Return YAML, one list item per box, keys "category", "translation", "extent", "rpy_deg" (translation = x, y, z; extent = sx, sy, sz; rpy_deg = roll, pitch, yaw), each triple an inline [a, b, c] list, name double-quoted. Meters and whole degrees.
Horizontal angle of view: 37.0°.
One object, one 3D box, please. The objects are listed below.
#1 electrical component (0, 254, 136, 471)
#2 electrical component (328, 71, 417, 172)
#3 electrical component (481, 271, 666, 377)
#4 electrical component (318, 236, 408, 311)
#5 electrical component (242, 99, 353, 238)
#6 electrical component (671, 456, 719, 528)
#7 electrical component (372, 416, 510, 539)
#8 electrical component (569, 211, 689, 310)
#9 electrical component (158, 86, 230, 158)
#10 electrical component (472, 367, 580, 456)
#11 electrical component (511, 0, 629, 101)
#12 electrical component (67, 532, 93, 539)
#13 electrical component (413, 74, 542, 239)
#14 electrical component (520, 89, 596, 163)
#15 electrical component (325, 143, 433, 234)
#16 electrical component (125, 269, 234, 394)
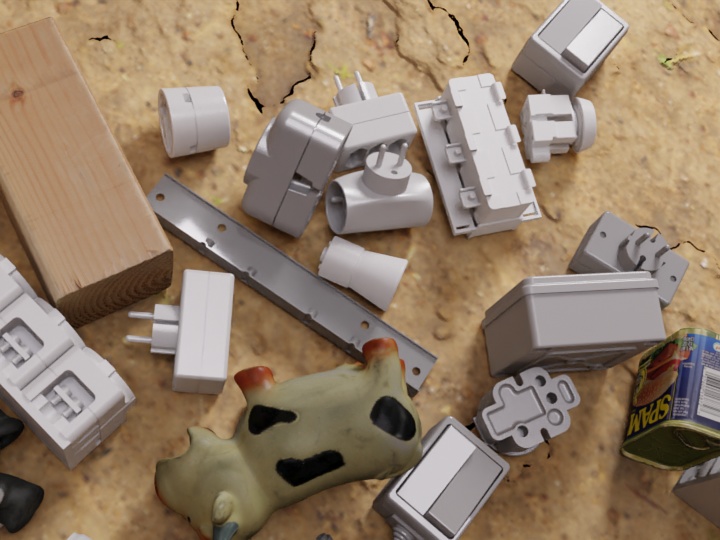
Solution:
- category: "electrical component"
  translation: [-0.233, 0.060, 0.757]
  extent: [0.150, 0.089, 0.062]
  rpy_deg: [44, 68, 6]
- category: "electrical component"
  translation: [0.001, -0.131, 0.898]
  extent: [0.066, 0.047, 0.076]
  rpy_deg: [-16, 74, -17]
- category: "electrical component"
  translation: [0.163, 0.044, 0.836]
  extent: [0.109, 0.108, 0.056]
  rpy_deg: [-3, 73, -13]
- category: "electrical component"
  translation: [0.000, 0.000, 0.855]
  extent: [0.065, 0.044, 0.044]
  rpy_deg: [23, 67, 2]
- category: "electrical component"
  translation: [-0.053, -0.081, 0.843]
  extent: [0.059, 0.095, 0.053]
  rpy_deg: [26, 26, -2]
- category: "electrical component"
  translation: [0.316, 0.158, 0.804]
  extent: [0.089, 0.150, 0.061]
  rpy_deg: [38, 69, 3]
- category: "electrical component"
  translation: [0.057, 0.164, 0.795]
  extent: [0.062, 0.061, 0.096]
  rpy_deg: [40, 68, 4]
- category: "electrical component"
  translation: [0.229, -0.011, 0.887]
  extent: [0.083, 0.075, 0.047]
  rpy_deg: [32, 67, 1]
- category: "electrical component"
  translation: [-0.133, -0.120, 0.863]
  extent: [0.047, 0.055, 0.055]
  rpy_deg: [-10, 73, -19]
- category: "electrical component"
  translation: [0.123, 0.112, 0.831]
  extent: [0.078, 0.057, 0.058]
  rpy_deg: [-21, 76, -18]
- category: "electrical component"
  translation: [0.192, -0.204, 0.957]
  extent: [0.062, 0.061, 0.096]
  rpy_deg: [40, 68, 4]
- category: "electrical component"
  translation: [-0.184, 0.212, 0.737]
  extent: [0.055, 0.045, 0.045]
  rpy_deg: [33, 67, 1]
- category: "electrical component"
  translation: [0.101, -0.097, 0.898]
  extent: [0.079, 0.063, 0.121]
  rpy_deg: [-11, 73, -16]
- category: "electrical component"
  translation: [0.172, -0.125, 0.934]
  extent: [0.055, 0.048, 0.066]
  rpy_deg: [-3, 71, -5]
- category: "electrical component"
  translation: [0.019, -0.067, 0.856]
  extent: [0.077, 0.079, 0.043]
  rpy_deg: [-6, 43, -25]
- category: "electrical component"
  translation: [-0.136, 0.045, 0.805]
  extent: [0.076, 0.047, 0.083]
  rpy_deg: [6, 69, -10]
